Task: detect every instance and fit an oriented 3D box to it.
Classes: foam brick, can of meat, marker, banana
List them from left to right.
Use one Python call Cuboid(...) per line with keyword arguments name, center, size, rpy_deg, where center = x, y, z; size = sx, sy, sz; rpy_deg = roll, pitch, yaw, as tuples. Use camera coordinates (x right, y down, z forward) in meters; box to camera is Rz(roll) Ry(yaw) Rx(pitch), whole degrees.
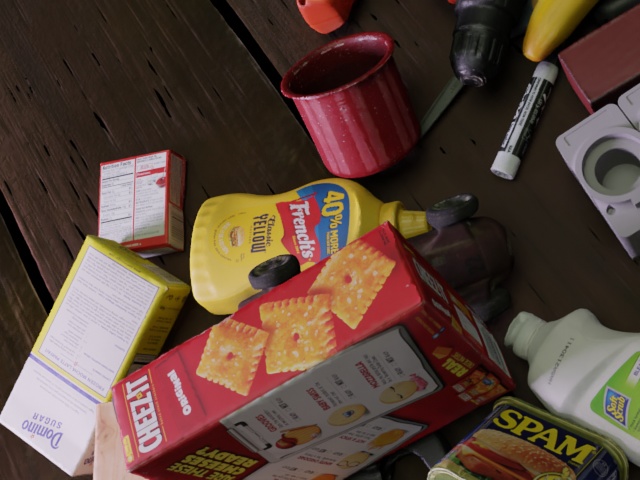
Cuboid(name="can of meat", center=(0.132, 0.157, 0.688), size=(0.102, 0.057, 0.083), rpy_deg=(21, 40, 37))
Cuboid(name="marker", center=(0.162, -0.104, 0.812), size=(0.020, 0.020, 0.121), rpy_deg=(21, 83, 29))
Cuboid(name="foam brick", center=(0.221, -0.125, 0.771), size=(0.078, 0.053, 0.051), rpy_deg=(-31, 63, 14))
Cuboid(name="banana", center=(0.224, -0.205, 0.768), size=(0.198, 0.037, 0.069), rpy_deg=(-31, 47, 22))

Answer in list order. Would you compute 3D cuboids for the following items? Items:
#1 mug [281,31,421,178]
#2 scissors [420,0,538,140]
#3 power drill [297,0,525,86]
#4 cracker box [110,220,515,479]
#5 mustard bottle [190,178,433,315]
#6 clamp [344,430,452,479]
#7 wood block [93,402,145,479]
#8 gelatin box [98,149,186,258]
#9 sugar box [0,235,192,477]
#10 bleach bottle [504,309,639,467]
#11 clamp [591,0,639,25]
Cuboid(name="mug", center=(0.023, -0.106, 0.832), size=(0.093, 0.081, 0.117), rpy_deg=(-34, 31, -13))
Cuboid(name="scissors", center=(0.147, -0.151, 0.834), size=(0.096, 0.016, 0.201), rpy_deg=(20, 82, 35))
Cuboid(name="power drill", center=(0.078, -0.207, 0.853), size=(0.188, 0.057, 0.184), rpy_deg=(6, 70, 30))
Cuboid(name="cracker box", center=(-0.001, 0.094, 0.698), size=(0.214, 0.164, 0.072), rpy_deg=(-30, 54, 14))
Cuboid(name="mustard bottle", center=(-0.006, 0.001, 0.833), size=(0.192, 0.058, 0.096), rpy_deg=(-8, 60, 22))
Cuboid(name="clamp", center=(0.039, 0.146, 0.776), size=(0.172, 0.039, 0.120), rpy_deg=(14, 84, 27))
Cuboid(name="wood block", center=(-0.108, 0.226, 0.789), size=(0.091, 0.090, 0.206), rpy_deg=(-10, 68, 22))
Cuboid(name="gelatin box", center=(-0.155, -0.030, 0.930), size=(0.073, 0.030, 0.089), rpy_deg=(-10, 70, 24))
Cuboid(name="sugar box", center=(-0.186, 0.095, 0.881), size=(0.093, 0.048, 0.176), rpy_deg=(29, 97, 25))
Cuboid(name="bleach bottle", center=(0.236, 0.104, 0.684), size=(0.251, 0.068, 0.102), rpy_deg=(27, 85, 32))
Cuboid(name="clamp", center=(0.303, -0.224, 0.775), size=(0.210, 0.036, 0.164), rpy_deg=(14, 81, 32))
